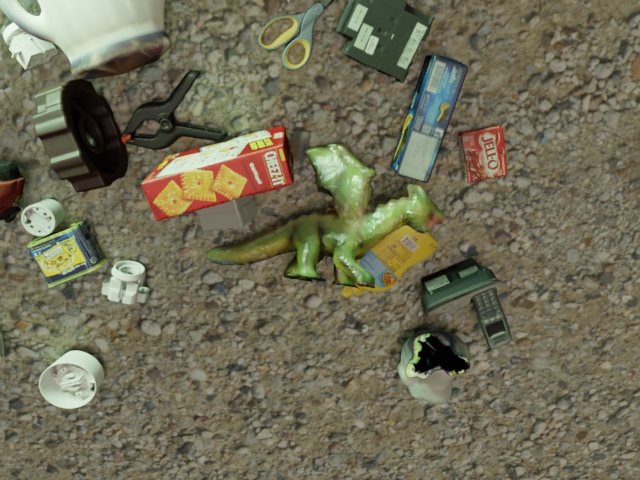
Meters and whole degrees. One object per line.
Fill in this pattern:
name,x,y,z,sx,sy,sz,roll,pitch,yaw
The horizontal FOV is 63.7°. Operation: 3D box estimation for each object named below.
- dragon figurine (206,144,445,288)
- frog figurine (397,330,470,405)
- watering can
dragon figurine,0.003,-0.045,0.887,0.411,0.121,0.244,9,85,14
frog figurine,0.222,0.250,1.005,0.137,0.125,0.156,-23,145,-4
watering can,-0.287,-0.373,0.760,0.348,0.105,0.222,-22,106,-5
